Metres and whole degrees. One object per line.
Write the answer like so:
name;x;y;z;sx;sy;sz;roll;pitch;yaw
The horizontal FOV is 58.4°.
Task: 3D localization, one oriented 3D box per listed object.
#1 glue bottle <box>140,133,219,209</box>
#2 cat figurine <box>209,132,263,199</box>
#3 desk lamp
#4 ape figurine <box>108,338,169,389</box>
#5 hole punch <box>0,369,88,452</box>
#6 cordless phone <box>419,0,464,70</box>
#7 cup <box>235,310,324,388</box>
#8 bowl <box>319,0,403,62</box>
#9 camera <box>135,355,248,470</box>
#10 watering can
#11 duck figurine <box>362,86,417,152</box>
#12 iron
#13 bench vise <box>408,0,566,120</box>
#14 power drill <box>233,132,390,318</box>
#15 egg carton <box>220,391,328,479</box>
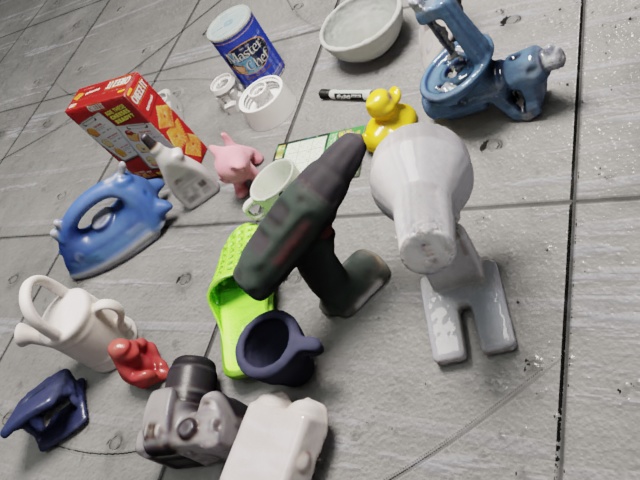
glue bottle;-0.258;-0.130;1.023;0.078;0.174;0.037;-33;46;7
cat figurine;-0.150;-0.139;1.001;0.067;0.118;0.127;-27;47;12
desk lamp;0.137;0.002;0.648;0.117;0.214;0.203;-19;49;19
ape figurine;-0.279;0.179;0.859;0.076;0.092;0.078;-16;50;21
hole punch;-0.433;0.259;0.894;0.108;0.091;0.101;-35;46;4
cordless phone;0.183;-0.378;0.928;0.094;0.186;0.147;-19;49;19
cup;-0.035;0.148;0.729;0.117;0.095;0.092;-7;54;28
bowl;0.087;-0.388;1.072;0.167;0.075;0.167;-17;50;21
camera;-0.167;0.218;0.753;0.143;0.101;0.137;-16;50;21
watering can;-0.395;0.130;0.896;0.173;0.195;0.100;-39;46;0
duck figurine;0.099;-0.198;0.913;0.104;0.086;0.077;-46;46;-7
iron;-0.409;-0.035;1.067;0.258;0.142;0.118;-36;46;3
bench vise;0.220;-0.266;0.795;0.207;0.220;0.121;-15;51;23
power drill;0.007;0.003;0.733;0.230;0.209;0.075;-45;46;-6
egg carton;-0.051;0.256;0.674;0.107;0.070;0.150;2;58;33
